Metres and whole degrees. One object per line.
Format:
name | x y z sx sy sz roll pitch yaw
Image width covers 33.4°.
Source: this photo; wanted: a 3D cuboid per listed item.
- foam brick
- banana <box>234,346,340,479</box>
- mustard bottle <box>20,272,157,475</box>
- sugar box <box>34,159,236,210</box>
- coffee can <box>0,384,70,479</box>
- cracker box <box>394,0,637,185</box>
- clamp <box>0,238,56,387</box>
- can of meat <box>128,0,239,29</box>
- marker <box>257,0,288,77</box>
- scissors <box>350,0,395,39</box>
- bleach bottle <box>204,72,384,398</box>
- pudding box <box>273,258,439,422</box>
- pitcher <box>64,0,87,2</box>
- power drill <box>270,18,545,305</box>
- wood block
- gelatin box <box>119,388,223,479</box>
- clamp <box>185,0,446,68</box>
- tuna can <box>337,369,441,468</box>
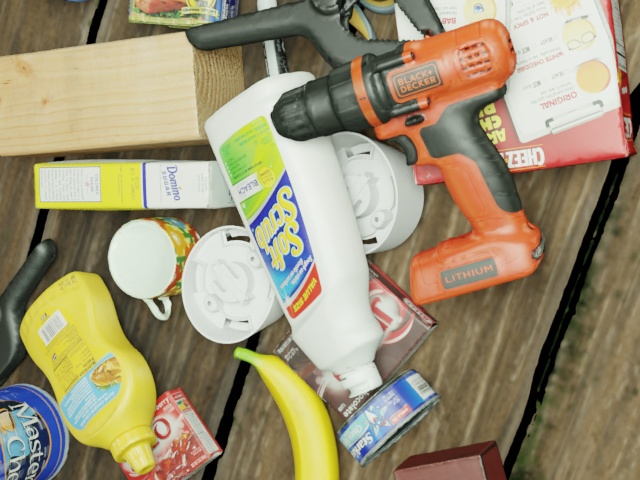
foam brick | 0.107 0.199 0.865 0.078 0.052 0.051 -16 87 24
banana | -0.018 0.180 0.905 0.069 0.037 0.198 -12 70 -14
mustard bottle | -0.199 0.128 0.967 0.096 0.058 0.192 -44 63 19
sugar box | -0.152 -0.048 0.939 0.176 0.093 0.048 3 96 23
coffee can | -0.318 0.197 0.999 0.103 0.140 0.103 2 94 23
cracker box | 0.145 -0.158 0.817 0.164 0.072 0.214 -7 92 25
clamp | -0.309 0.066 1.044 0.120 0.039 0.171 3 98 28
can of meat | -0.117 -0.228 0.933 0.102 0.057 0.084 9 99 22
marker | -0.042 -0.178 0.923 0.020 0.020 0.121 -9 90 23
scissors | 0.001 -0.244 0.903 0.096 0.016 0.202 -33 80 20
bleach bottle | -0.006 0.001 0.847 0.103 0.067 0.251 -28 82 44
pudding box | 0.030 0.082 0.898 0.090 0.039 0.114 42 108 15
pitcher | -0.201 -0.342 0.933 0.145 0.149 0.243 33 109 2
power drill | 0.073 -0.050 0.779 0.185 0.057 0.187 -16 106 22
wood block | -0.178 -0.124 0.947 0.206 0.090 0.090 -3 93 23
gelatin box | -0.145 0.191 0.984 0.089 0.030 0.073 -40 77 20
clamp | 0.002 -0.179 0.820 0.210 0.036 0.165 37 101 17
tuna can | 0.056 0.144 0.865 0.086 0.086 0.034 -47 74 19
